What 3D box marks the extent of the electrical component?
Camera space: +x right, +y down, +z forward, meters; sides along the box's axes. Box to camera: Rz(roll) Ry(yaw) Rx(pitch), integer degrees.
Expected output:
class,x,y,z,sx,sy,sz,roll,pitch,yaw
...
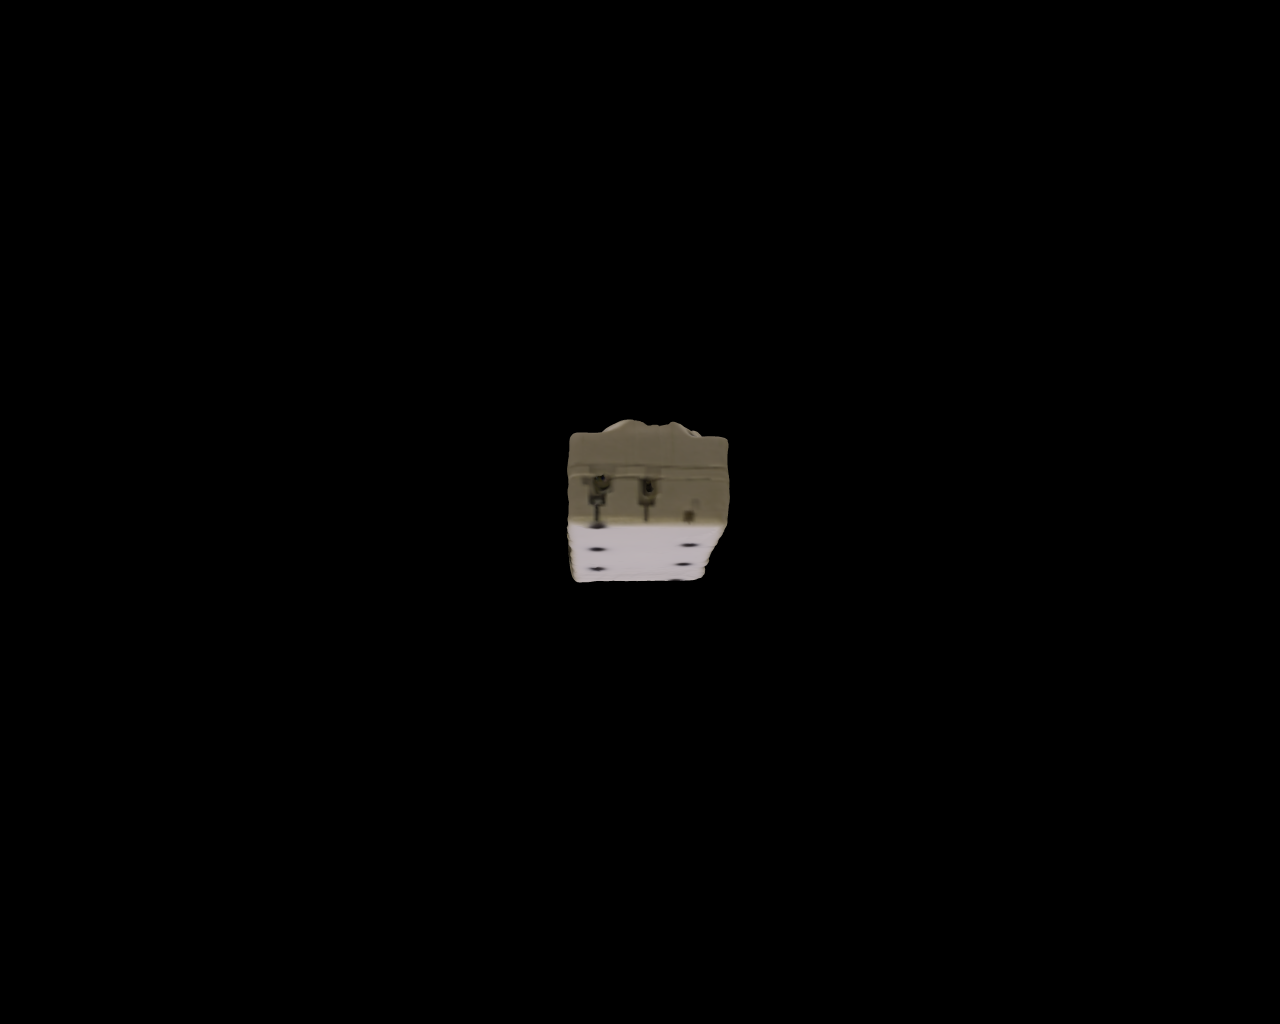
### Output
class,x,y,z,sx,sy,sz,roll,pitch,yaw
electrical component,0.001,-0.003,0.650,0.089,0.062,0.150,1,-15,-3
